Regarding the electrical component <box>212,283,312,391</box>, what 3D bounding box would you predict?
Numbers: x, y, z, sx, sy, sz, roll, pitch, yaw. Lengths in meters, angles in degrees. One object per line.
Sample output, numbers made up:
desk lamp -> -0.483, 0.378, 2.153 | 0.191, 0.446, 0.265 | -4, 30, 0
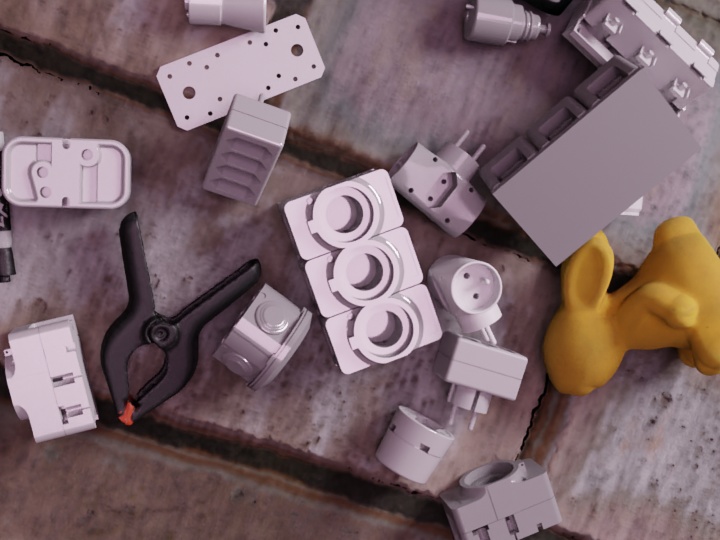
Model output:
electrical component -> -0.079, 0.055, 0.880 | 0.051, 0.080, 0.080 | 37, 88, -6

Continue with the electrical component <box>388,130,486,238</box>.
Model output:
electrical component -> 0.075, -0.082, 0.914 | 0.077, 0.043, 0.079 | 39, 87, -11

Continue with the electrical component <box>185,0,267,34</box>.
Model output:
electrical component -> -0.109, -0.215, 0.872 | 0.065, 0.044, 0.044 | 2, 94, -6

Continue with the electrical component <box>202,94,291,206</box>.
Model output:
electrical component -> -0.089, -0.110, 0.872 | 0.047, 0.083, 0.075 | 18, 53, -11

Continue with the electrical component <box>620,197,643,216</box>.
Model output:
electrical component -> 0.226, -0.076, 0.941 | 0.045, 0.045, 0.055 | 3, 94, -10

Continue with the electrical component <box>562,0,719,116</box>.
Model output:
electrical component -> 0.242, -0.189, 0.919 | 0.121, 0.063, 0.078 | 40, 46, -11

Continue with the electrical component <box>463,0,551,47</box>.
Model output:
electrical component -> 0.123, -0.210, 0.913 | 0.078, 0.040, 0.040 | 7, 93, -10

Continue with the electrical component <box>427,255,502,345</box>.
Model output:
electrical component -> 0.095, 0.027, 0.909 | 0.043, 0.077, 0.079 | -27, 99, -8

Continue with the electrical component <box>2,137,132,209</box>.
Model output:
electrical component -> -0.230, -0.076, 0.851 | 0.095, 0.059, 0.053 | 1, 94, -10

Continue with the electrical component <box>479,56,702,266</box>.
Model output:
electrical component -> 0.185, -0.091, 0.882 | 0.150, 0.061, 0.089 | -40, 113, 10

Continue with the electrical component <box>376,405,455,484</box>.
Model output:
electrical component -> 0.046, 0.151, 0.923 | 0.055, 0.055, 0.047 | 29, 93, -11

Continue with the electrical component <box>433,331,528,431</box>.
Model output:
electrical component -> 0.098, 0.100, 0.931 | 0.066, 0.047, 0.076 | 17, 91, -11

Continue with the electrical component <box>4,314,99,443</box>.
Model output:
electrical component -> -0.250, 0.087, 0.866 | 0.056, 0.050, 0.089 | -14, 97, -9

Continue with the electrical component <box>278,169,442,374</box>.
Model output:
electrical component -> 0.000, 0.000, 0.898 | 0.089, 0.062, 0.150 | -20, 98, -8

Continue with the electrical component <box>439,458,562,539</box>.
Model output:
electrical component -> 0.121, 0.203, 0.942 | 0.089, 0.050, 0.055 | -20, 98, -8
